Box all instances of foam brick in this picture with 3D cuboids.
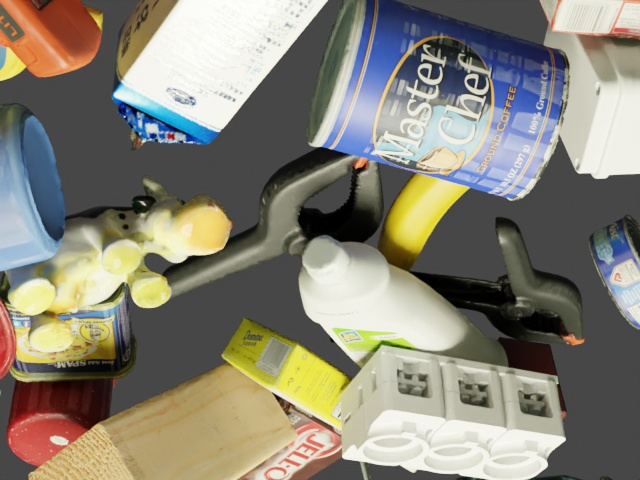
[{"bbox_3d":[0.176,0.132,0.932,0.051,0.078,0.053,10,134,-13],"label":"foam brick"}]

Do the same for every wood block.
[{"bbox_3d":[-0.118,0.174,0.857,0.091,0.205,0.090,-38,81,26],"label":"wood block"}]

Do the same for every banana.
[{"bbox_3d":[0.097,-0.035,0.794,0.069,0.037,0.198,31,124,-27],"label":"banana"}]

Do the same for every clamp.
[{"bbox_3d":[0.149,0.047,0.878,0.120,0.039,0.171,-20,136,37],"label":"clamp"},{"bbox_3d":[-0.005,0.001,0.820,0.164,0.036,0.210,22,128,-27],"label":"clamp"}]

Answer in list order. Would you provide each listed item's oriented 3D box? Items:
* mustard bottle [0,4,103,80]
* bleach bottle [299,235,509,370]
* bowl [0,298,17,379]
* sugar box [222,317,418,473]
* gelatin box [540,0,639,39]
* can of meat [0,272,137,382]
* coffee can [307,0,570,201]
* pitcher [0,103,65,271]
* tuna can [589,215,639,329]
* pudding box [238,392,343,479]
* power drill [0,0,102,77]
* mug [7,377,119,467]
[{"bbox_3d":[-0.230,-0.141,0.651,0.191,0.058,0.096,4,137,-9],"label":"mustard bottle"},{"bbox_3d":[0.061,0.065,0.825,0.103,0.068,0.250,-8,149,25],"label":"bleach bottle"},{"bbox_3d":[-0.317,0.071,0.814,0.162,0.055,0.162,10,128,13],"label":"bowl"},{"bbox_3d":[0.009,0.132,0.910,0.176,0.093,0.048,34,83,-34],"label":"sugar box"},{"bbox_3d":[0.180,-0.156,0.661,0.089,0.073,0.030,3,134,-9],"label":"gelatin box"},{"bbox_3d":[-0.201,0.064,0.851,0.102,0.057,0.084,-1,132,-4],"label":"can of meat"},{"bbox_3d":[0.073,-0.092,0.682,0.140,0.102,0.103,15,131,-9],"label":"coffee can"},{"bbox_3d":[-0.305,-0.029,0.716,0.243,0.145,0.149,-11,146,0],"label":"pitcher"},{"bbox_3d":[0.245,0.026,0.832,0.034,0.086,0.086,-30,129,24],"label":"tuna can"},{"bbox_3d":[-0.037,0.190,0.997,0.114,0.039,0.090,-36,126,26],"label":"pudding box"},{"bbox_3d":[-0.214,-0.087,0.589,0.188,0.057,0.184,-27,115,23],"label":"power drill"},{"bbox_3d":[-0.221,0.148,0.911,0.093,0.081,0.117,5,133,-10],"label":"mug"}]
